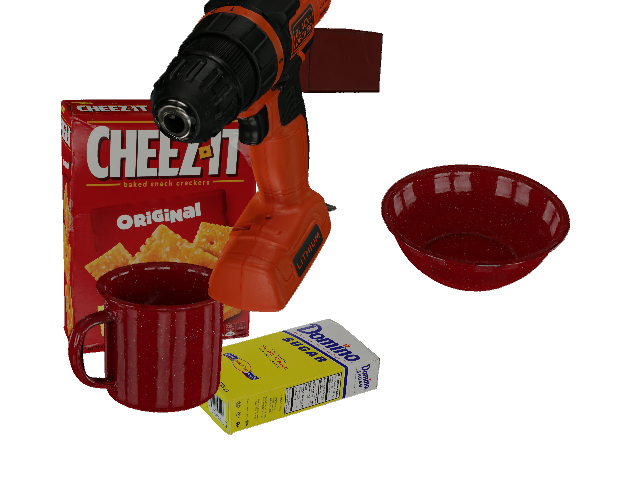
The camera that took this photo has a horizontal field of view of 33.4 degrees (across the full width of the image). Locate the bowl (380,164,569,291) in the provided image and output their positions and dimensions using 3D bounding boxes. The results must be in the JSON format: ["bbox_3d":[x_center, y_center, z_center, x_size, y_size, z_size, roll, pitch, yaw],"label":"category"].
[{"bbox_3d":[0.132,-0.004,0.932,0.162,0.055,0.162,1,34,-1],"label":"bowl"}]

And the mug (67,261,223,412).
[{"bbox_3d":[-0.119,0.070,0.741,0.117,0.081,0.093,-12,23,-39],"label":"mug"}]

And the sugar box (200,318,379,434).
[{"bbox_3d":[-0.038,0.132,1.069,0.175,0.048,0.093,-15,32,-30],"label":"sugar box"}]

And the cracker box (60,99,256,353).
[{"bbox_3d":[-0.143,-0.014,0.944,0.164,0.214,0.072,-3,19,-21],"label":"cracker box"}]

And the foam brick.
[{"bbox_3d":[0.007,-0.152,0.899,0.078,0.051,0.053,-6,17,-35],"label":"foam brick"}]

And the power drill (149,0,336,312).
[{"bbox_3d":[-0.038,-0.052,0.619,0.057,0.188,0.184,13,38,17],"label":"power drill"}]
